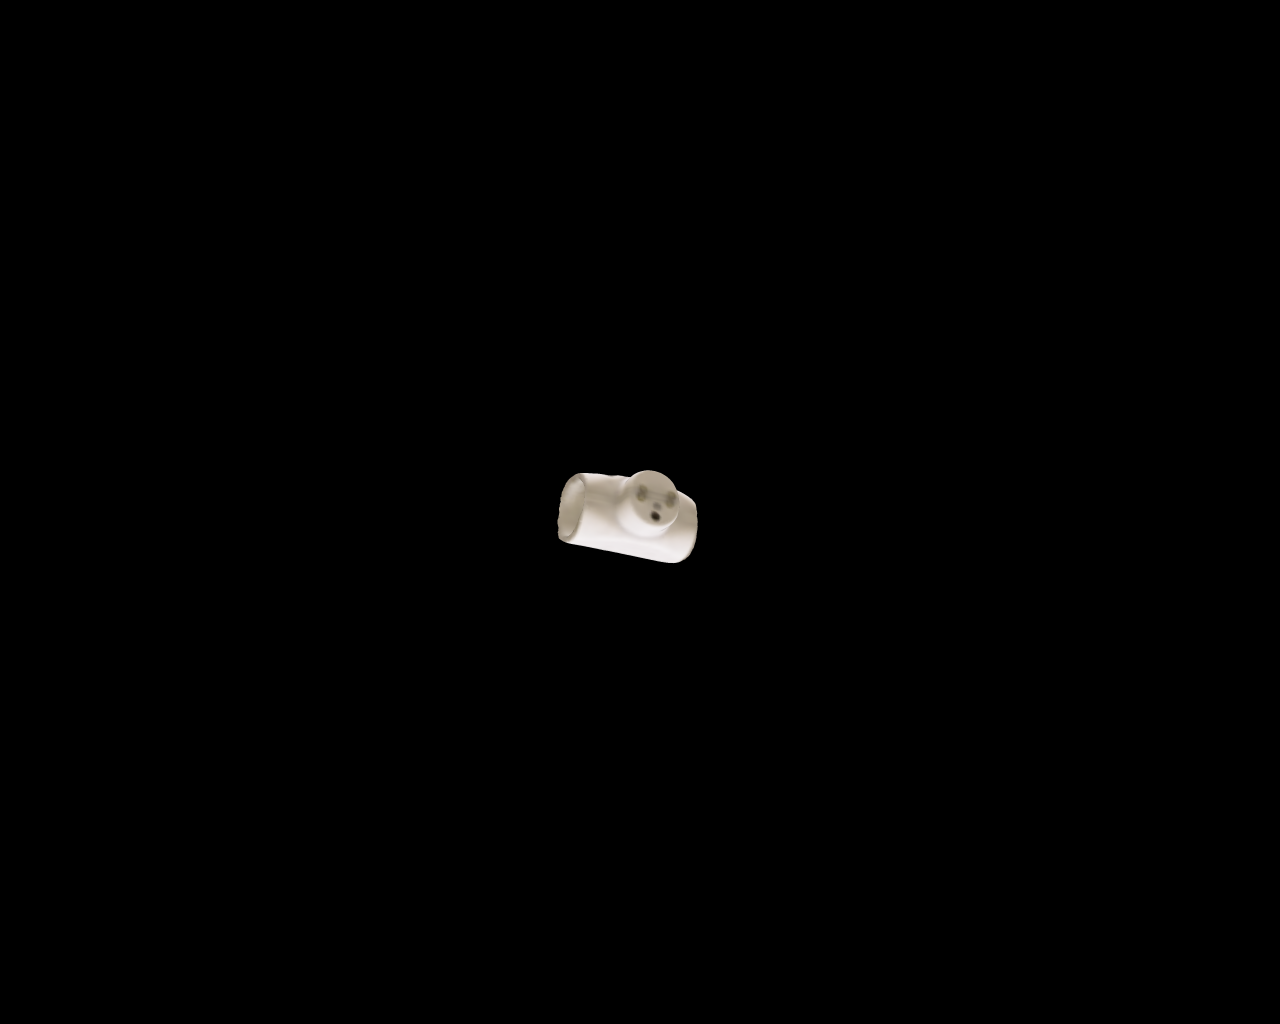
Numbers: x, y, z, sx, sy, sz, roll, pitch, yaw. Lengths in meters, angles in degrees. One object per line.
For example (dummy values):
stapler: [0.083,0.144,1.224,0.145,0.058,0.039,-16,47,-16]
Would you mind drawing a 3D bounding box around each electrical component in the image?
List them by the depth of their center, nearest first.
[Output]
electrical component: [0.001,-0.003,0.650,0.077,0.044,0.079,12,-27,-25]
